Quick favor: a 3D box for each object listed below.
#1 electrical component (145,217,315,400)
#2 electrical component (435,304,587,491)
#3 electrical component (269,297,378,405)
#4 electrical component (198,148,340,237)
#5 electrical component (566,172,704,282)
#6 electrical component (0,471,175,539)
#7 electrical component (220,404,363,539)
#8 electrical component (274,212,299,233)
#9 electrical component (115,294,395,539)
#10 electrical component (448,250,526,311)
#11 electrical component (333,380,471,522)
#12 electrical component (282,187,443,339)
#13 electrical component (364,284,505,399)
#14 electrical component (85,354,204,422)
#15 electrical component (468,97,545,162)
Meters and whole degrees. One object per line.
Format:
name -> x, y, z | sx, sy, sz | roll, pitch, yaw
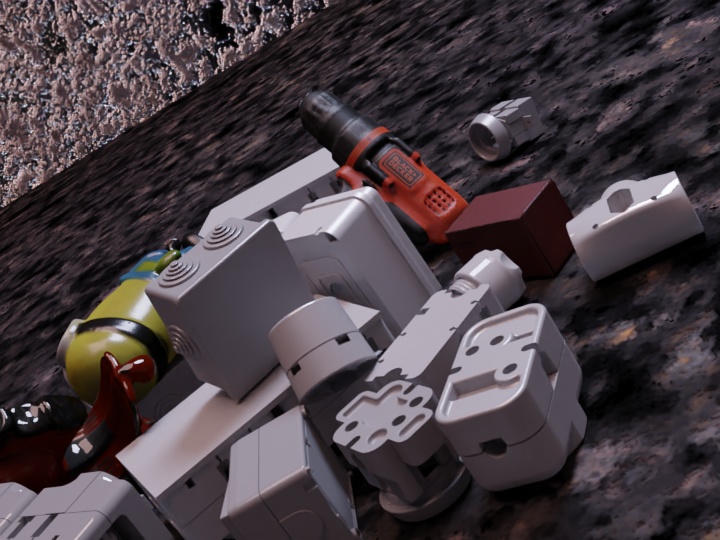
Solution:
electrical component -> -0.084, 0.023, 0.720 | 0.048, 0.099, 0.100 | 13, 47, 47
electrical component -> 0.085, 0.071, 0.584 | 0.054, 0.059, 0.095 | -22, 22, 29
electrical component -> -0.024, 0.049, 0.668 | 0.055, 0.047, 0.055 | -29, -17, -10
electrical component -> -0.078, -0.063, 1.161 | 0.186, 0.060, 0.105 | -27, 20, 16
electrical component -> 0.181, -0.036, 0.718 | 0.077, 0.043, 0.079 | -27, 20, 17
electrical component -> -0.177, 0.184, 0.647 | 0.186, 0.105, 0.060 | -15, 26, 41
electrical component -> -0.043, 0.130, 0.636 | 0.061, 0.061, 0.096 | -31, 19, 6
electrical component -> -0.091, 0.007, 0.987 | 0.113, 0.078, 0.057 | -24, 18, 24
electrical component -> -0.063, 0.102, 0.739 | 0.186, 0.060, 0.105 | -39, 20, -17
electrical component -> 0.081, 0.018, 0.744 | 0.062, 0.043, 0.043 | -41, 21, -20
electrical component -> 0.027, 0.102, 0.603 | 0.058, 0.057, 0.078 | -40, 21, -21
electrical component -> 0.000, 0.000, 0.809 | 0.078, 0.113, 0.057 | -10, 32, 48
electrical component -> 0.055, 0.060, 0.664 | 0.050, 0.055, 0.089 | -10, 29, 48
electrical component -> -0.175, 0.109, 0.914 | 0.100, 0.048, 0.100 | -40, 20, -19
electrical component -> 0.137, -0.134, 1.024 | 0.055, 0.048, 0.066 | -34, 18, -26
